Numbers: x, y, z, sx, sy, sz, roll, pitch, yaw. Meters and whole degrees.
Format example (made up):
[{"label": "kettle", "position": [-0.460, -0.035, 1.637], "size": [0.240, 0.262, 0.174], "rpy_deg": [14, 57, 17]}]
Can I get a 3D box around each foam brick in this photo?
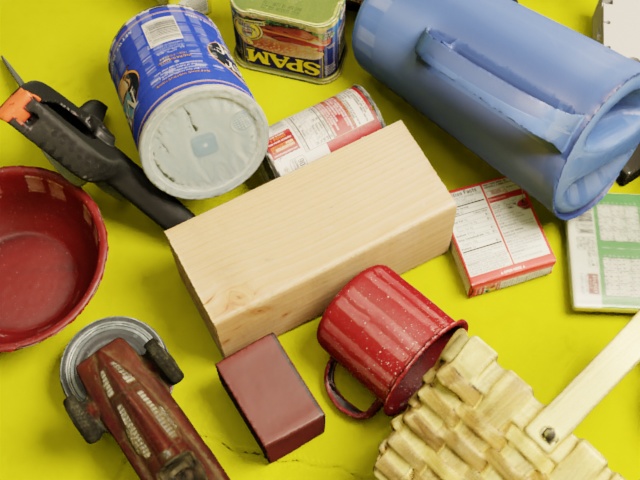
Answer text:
[{"label": "foam brick", "position": [-0.037, 0.121, 0.810], "size": [0.051, 0.053, 0.078], "rpy_deg": [-29, 67, -12]}]

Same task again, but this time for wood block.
[{"label": "wood block", "position": [-0.005, 0.002, 0.844], "size": [0.206, 0.090, 0.091], "rpy_deg": [-26, 67, -10]}]

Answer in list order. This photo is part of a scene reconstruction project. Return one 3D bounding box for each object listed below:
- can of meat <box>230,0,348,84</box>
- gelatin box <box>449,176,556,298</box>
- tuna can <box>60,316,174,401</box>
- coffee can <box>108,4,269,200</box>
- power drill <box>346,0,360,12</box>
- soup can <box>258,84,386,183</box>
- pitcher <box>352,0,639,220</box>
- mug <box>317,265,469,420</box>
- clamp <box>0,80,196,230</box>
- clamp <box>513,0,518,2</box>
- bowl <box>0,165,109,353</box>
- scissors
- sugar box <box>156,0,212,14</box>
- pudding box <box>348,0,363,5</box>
[{"label": "can of meat", "position": [-0.027, -0.190, 0.937], "size": [0.102, 0.084, 0.057], "rpy_deg": [14, 66, 7]}, {"label": "gelatin box", "position": [0.142, -0.005, 0.877], "size": [0.073, 0.030, 0.089], "rpy_deg": [-16, 66, -5]}, {"label": "tuna can", "position": [-0.158, 0.103, 0.830], "size": [0.086, 0.034, 0.086], "rpy_deg": [0, 65, 1]}, {"label": "coffee can", "position": [-0.110, -0.114, 0.867], "size": [0.102, 0.103, 0.140], "rpy_deg": [-19, 43, -8]}, {"label": "power drill", "position": [0.024, -0.306, 0.988], "size": [0.184, 0.057, 0.187], "rpy_deg": [16, 77, 1]}, {"label": "soup can", "position": [0.000, -0.079, 0.893], "size": [0.102, 0.068, 0.068], "rpy_deg": [-27, 67, -10]}, {"label": "pitcher", "position": [0.138, -0.134, 0.862], "size": [0.144, 0.149, 0.243], "rpy_deg": [-40, 59, -21]}, {"label": "mug", "position": [0.046, 0.082, 0.814], "size": [0.082, 0.093, 0.117], "rpy_deg": [40, 108, 23]}, {"label": "clamp", "position": [-0.173, -0.068, 0.829], "size": [0.036, 0.209, 0.164], "rpy_deg": [-44, 76, 6]}, {"label": "clamp", "position": [0.167, -0.236, 0.967], "size": [0.172, 0.039, 0.120], "rpy_deg": [35, 84, 36]}, {"label": "bowl", "position": [-0.246, 0.023, 0.857], "size": [0.162, 0.055, 0.162], "rpy_deg": [0, 65, 1]}, {"label": "scissors", "position": [-0.221, -0.095, 0.925], "size": [0.016, 0.096, 0.202], "rpy_deg": [-48, 40, 9]}, {"label": "sugar box", "position": [-0.162, -0.289, 0.980], "size": [0.048, 0.093, 0.176], "rpy_deg": [-28, 68, -13]}, {"label": "pudding box", "position": [0.025, -0.270, 0.935], "size": [0.090, 0.039, 0.113], "rpy_deg": [20, 81, -2]}]
